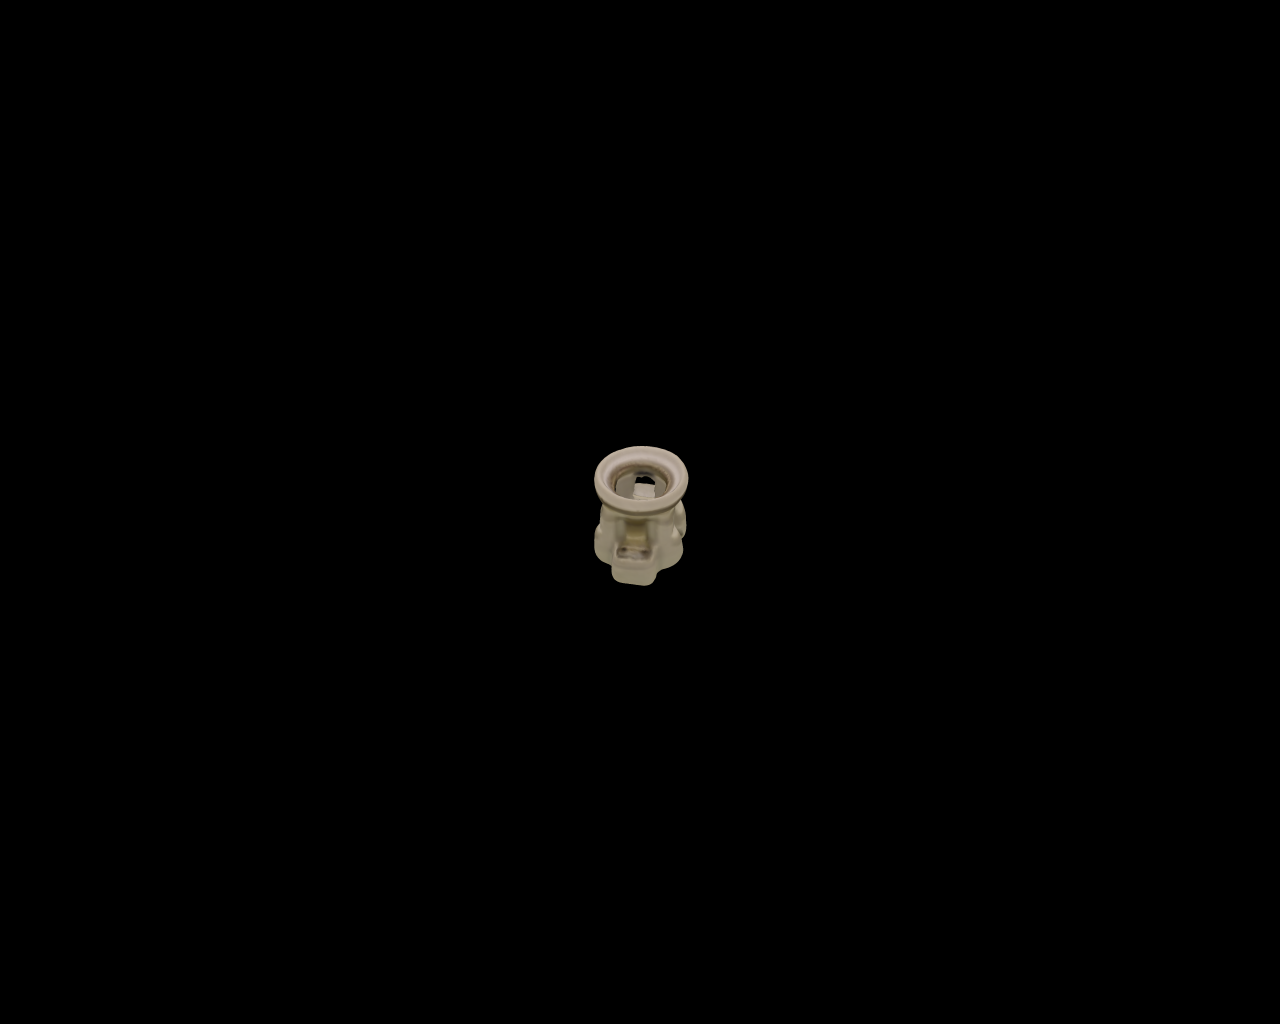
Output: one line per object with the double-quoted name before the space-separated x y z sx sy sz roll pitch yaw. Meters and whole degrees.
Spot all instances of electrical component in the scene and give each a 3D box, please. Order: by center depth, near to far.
"electrical component" 0.001 -0.003 0.650 0.058 0.056 0.078 5 40 6
